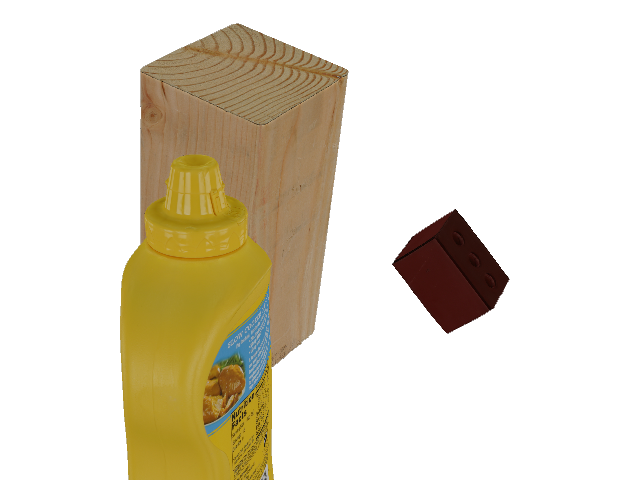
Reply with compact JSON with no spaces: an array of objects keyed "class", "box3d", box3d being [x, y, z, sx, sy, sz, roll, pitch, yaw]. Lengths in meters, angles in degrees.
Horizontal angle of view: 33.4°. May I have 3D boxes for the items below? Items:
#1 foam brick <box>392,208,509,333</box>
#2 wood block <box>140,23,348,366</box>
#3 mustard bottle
[{"class":"foam brick","box3d":[0.108,0.026,0.877,0.051,0.078,0.052,-33,9,36]},{"class":"wood block","box3d":[-0.053,-0.018,0.678,0.091,0.206,0.090,27,41,25]},{"class":"mustard bottle","box3d":[-0.051,0.056,0.454,0.058,0.192,0.096,9,26,16]}]
